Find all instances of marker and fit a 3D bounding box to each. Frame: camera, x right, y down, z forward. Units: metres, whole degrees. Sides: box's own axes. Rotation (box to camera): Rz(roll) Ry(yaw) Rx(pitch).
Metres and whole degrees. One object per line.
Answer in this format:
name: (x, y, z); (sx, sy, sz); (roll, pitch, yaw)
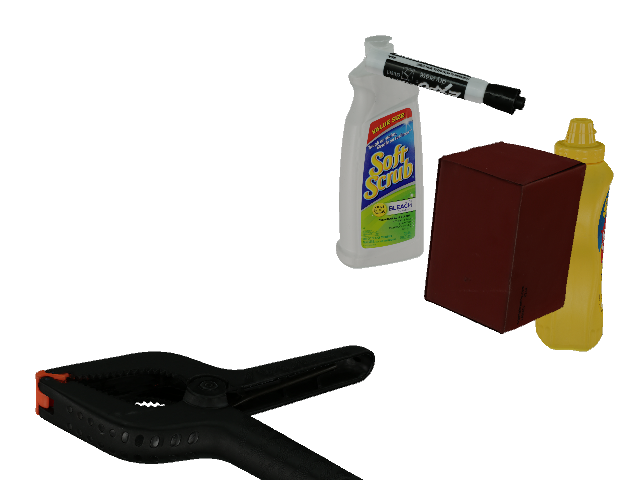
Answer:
marker: (0.091, -0.117, 0.781); (0.121, 0.020, 0.020); (19, 6, 17)

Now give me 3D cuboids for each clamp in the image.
clamp: (-0.061, 0.097, 0.635); (0.210, 0.036, 0.164); (9, 23, 5)

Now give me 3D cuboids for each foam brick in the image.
foam brick: (0.089, -0.003, 0.520); (0.052, 0.078, 0.051); (-16, 30, -41)

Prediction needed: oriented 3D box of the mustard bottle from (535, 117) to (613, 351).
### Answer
mustard bottle: (0.217, -0.009, 0.912); (0.058, 0.192, 0.096); (3, 18, 13)

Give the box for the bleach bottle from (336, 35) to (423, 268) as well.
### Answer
bleach bottle: (0.062, -0.099, 1.182); (0.102, 0.251, 0.068); (-10, 24, -12)
